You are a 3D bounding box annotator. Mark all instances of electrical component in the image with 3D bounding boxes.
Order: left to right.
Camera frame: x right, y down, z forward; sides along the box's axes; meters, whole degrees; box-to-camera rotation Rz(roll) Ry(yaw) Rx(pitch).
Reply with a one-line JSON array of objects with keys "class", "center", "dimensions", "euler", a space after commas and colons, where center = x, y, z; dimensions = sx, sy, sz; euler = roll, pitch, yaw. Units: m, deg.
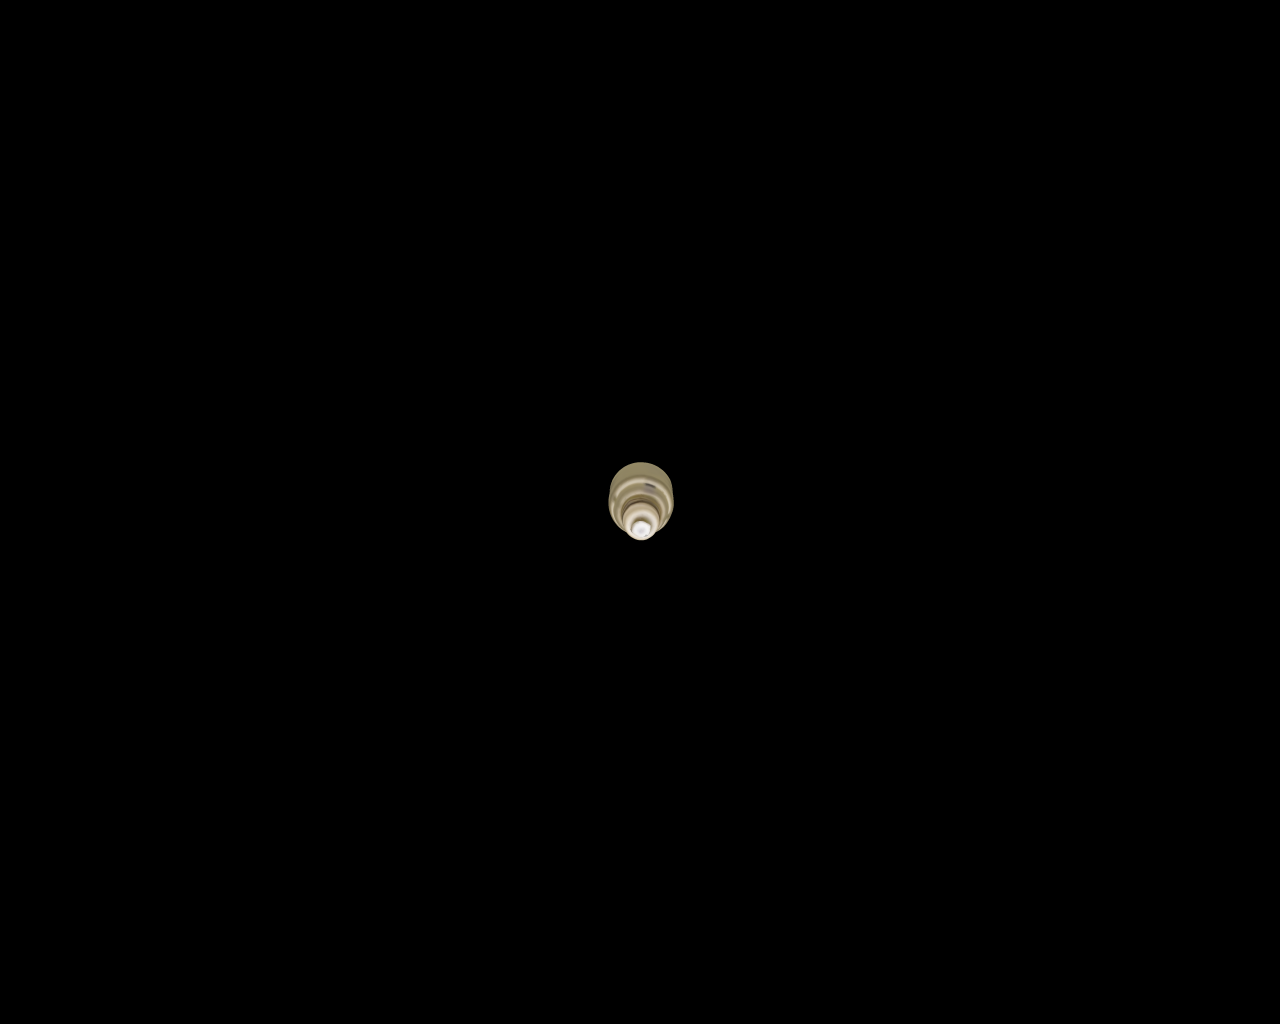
[{"class": "electrical component", "center": [0.001, -0.003, 0.650], "dimensions": [0.040, 0.040, 0.078], "euler": [0, 21, 0]}]
